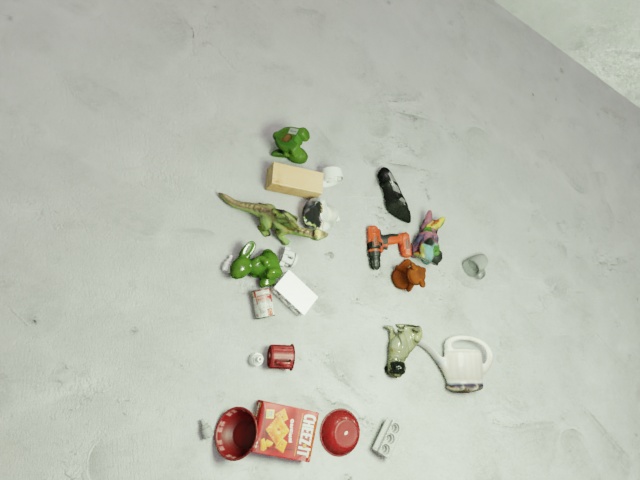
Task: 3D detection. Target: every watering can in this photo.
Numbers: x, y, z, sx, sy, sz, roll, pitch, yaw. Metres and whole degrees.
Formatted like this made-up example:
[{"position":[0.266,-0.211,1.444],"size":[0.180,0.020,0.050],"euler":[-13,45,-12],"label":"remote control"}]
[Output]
[{"position":[0.538,0.498,2.075],"size":[0.348,0.102,0.227],"euler":[3,74,-10],"label":"watering can"}]

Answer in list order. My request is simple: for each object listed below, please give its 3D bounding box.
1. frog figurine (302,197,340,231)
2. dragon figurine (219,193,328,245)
[{"position":[0.006,-0.101,2.015],"size":[0.160,0.122,0.137],"euler":[-19,91,-63],"label":"frog figurine"},{"position":[-0.160,-0.087,1.848],"size":[0.408,0.241,0.124],"euler":[26,73,-18],"label":"dragon figurine"}]
